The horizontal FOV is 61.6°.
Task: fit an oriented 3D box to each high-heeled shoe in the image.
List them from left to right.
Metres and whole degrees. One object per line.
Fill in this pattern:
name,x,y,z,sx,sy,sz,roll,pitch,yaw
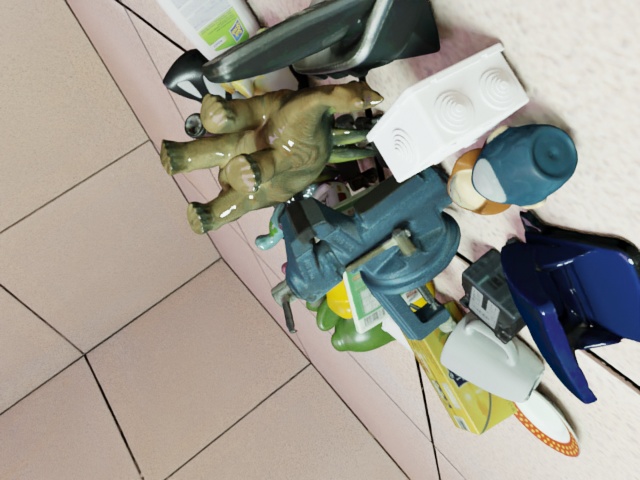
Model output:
high-heeled shoe,-0.156,-0.209,0.851,0.086,0.145,0.248,49,164,22

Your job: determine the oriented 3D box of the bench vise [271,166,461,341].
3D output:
bench vise,0.071,0.039,0.588,0.240,0.223,0.129,51,175,-30

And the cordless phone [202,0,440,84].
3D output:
cordless phone,-0.014,-0.157,0.423,0.147,0.184,0.088,28,143,60

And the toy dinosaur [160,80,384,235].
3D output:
toy dinosaur,-0.059,-0.081,0.579,0.472,0.198,0.105,-11,96,61

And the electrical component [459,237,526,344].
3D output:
electrical component,0.189,0.050,0.556,0.075,0.048,0.119,46,166,27

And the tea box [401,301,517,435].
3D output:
tea box,0.190,0.178,0.759,0.169,0.068,0.098,62,169,8

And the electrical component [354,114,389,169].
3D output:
electrical component,0.075,-0.109,0.596,0.094,0.021,0.063,33,155,56

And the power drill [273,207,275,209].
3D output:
power drill,-0.081,-0.081,1.026,0.207,0.086,0.232,46,171,8

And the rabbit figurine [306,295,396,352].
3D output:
rabbit figurine,0.056,0.105,0.961,0.121,0.159,0.170,-132,27,-62

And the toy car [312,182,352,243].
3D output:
toy car,-0.001,-0.002,0.722,0.201,0.056,0.073,123,141,-56

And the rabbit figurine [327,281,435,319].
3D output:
rabbit figurine,0.091,0.043,0.786,0.173,0.122,0.162,24,141,36

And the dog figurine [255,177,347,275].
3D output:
dog figurine,-0.003,-0.050,0.849,0.109,0.191,0.219,50,132,27

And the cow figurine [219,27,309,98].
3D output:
cow figurine,-0.043,-0.184,0.690,0.068,0.098,0.167,28,171,49

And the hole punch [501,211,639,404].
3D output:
hole punch,0.203,0.058,0.451,0.142,0.092,0.116,55,170,-20

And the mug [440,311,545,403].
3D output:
mug,0.212,0.137,0.643,0.107,0.081,0.109,32,151,29

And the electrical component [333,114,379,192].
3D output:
electrical component,0.038,-0.108,0.679,0.078,0.045,0.102,-86,-29,-65

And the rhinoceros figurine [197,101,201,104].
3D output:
rhinoceros figurine,-0.197,-0.277,0.991,0.112,0.073,0.190,44,165,-7

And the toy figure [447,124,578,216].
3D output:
toy figure,0.144,-0.053,0.441,0.154,0.058,0.064,153,119,-77

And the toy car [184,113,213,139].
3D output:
toy car,-0.107,-0.166,0.807,0.202,0.053,0.089,6,177,25
